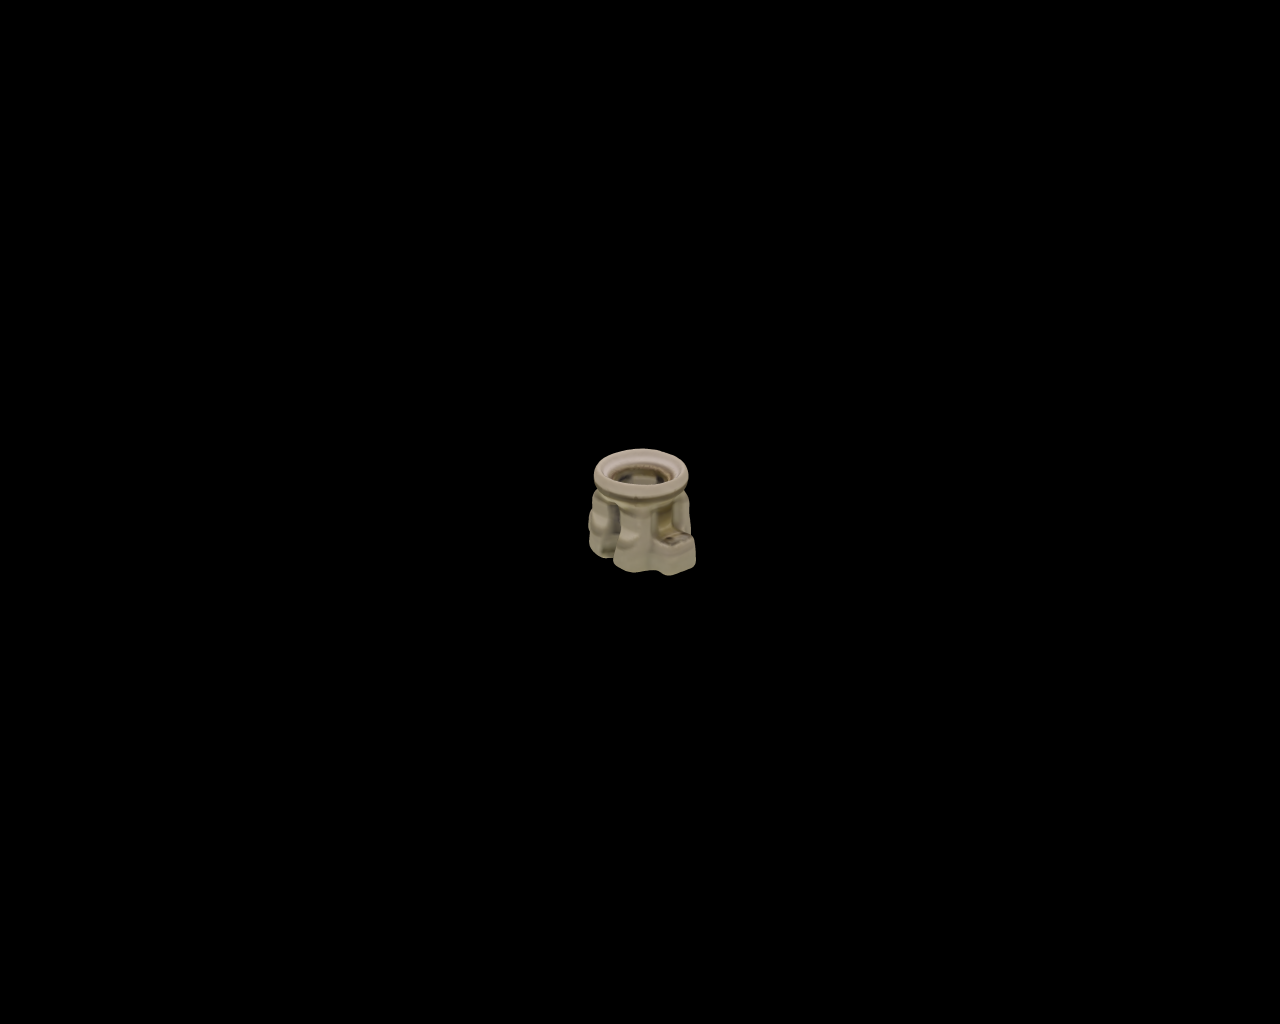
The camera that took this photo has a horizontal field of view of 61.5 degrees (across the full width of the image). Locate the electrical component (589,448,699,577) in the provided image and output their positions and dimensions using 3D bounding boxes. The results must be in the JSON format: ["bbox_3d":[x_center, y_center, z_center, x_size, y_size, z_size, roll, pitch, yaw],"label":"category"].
[{"bbox_3d":[0.001,-0.003,0.650,0.058,0.056,0.078,-21,33,-36],"label":"electrical component"}]
